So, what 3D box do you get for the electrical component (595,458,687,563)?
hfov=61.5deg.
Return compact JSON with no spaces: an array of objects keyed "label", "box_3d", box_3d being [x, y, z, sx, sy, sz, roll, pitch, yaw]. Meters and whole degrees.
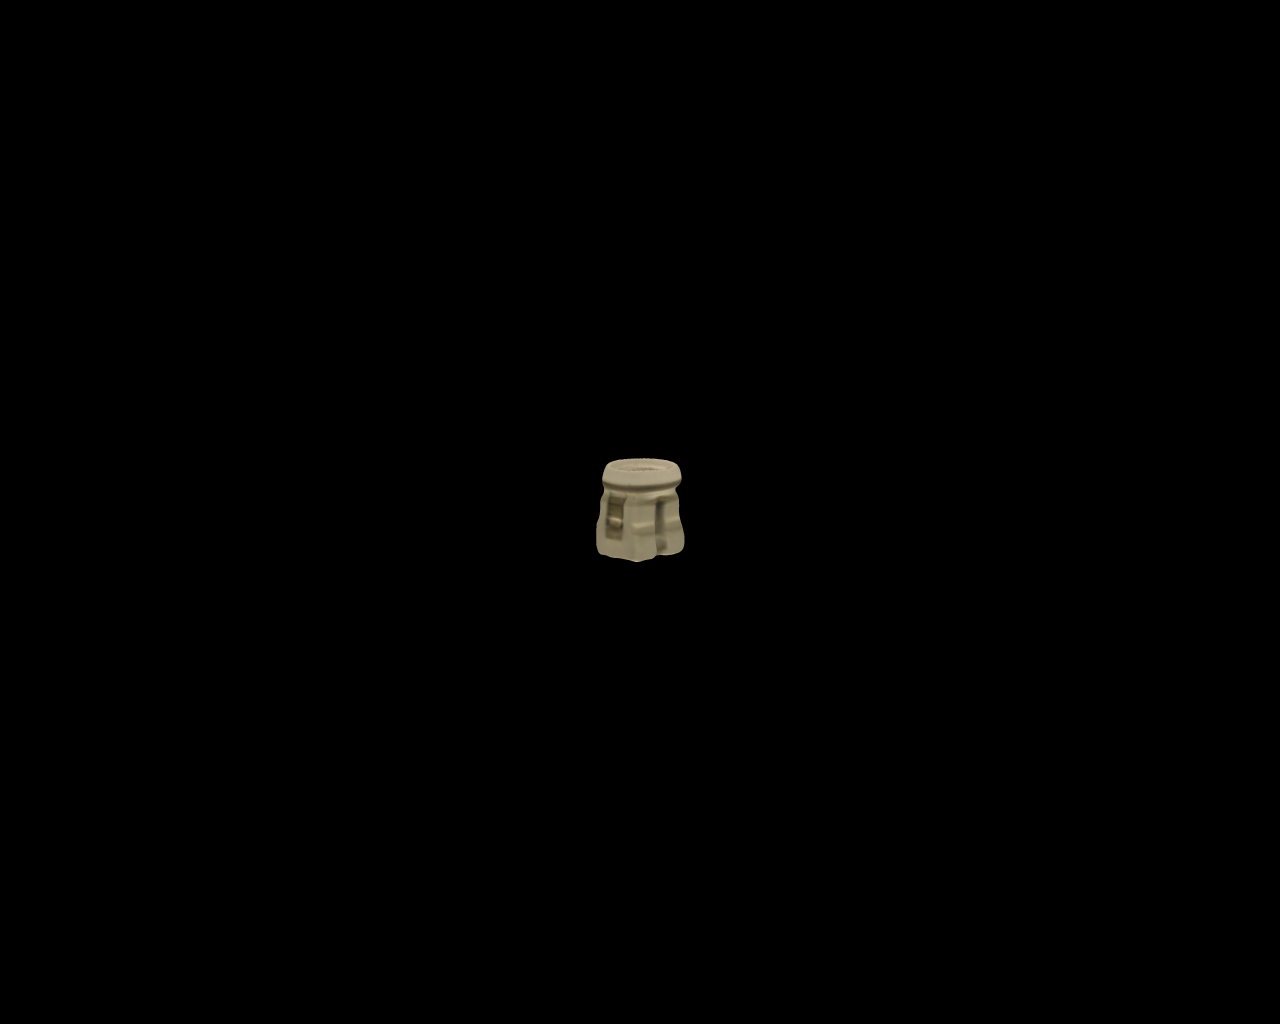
[{"label":"electrical component","box_3d":[0.001,-0.003,0.650,0.048,0.055,0.066,10,15,42]}]
